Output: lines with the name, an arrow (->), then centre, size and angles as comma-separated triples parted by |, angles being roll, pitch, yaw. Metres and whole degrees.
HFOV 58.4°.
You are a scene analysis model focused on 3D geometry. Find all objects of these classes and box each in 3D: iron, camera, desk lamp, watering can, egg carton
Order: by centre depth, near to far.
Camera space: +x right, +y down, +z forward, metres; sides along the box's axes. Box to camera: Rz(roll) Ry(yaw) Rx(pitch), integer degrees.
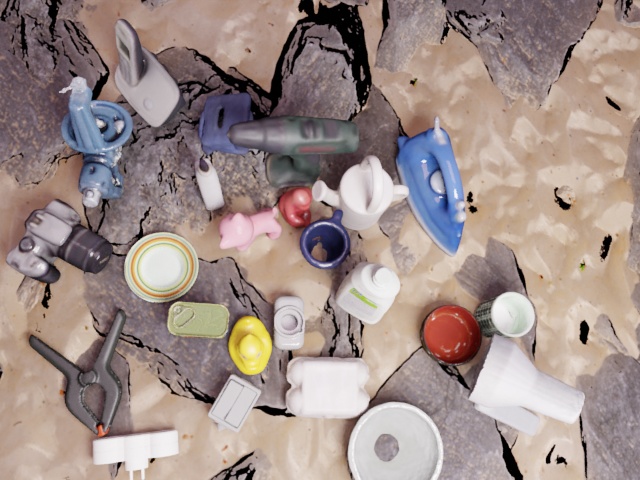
desk lamp -> 0.339, 0.255, 0.987 | 0.203, 0.213, 0.118 | 26, 75, 0
camera -> -0.449, 0.015, 1.005 | 0.137, 0.100, 0.143 | 29, 75, 0
egg carton -> 0.014, 0.263, 1.020 | 0.150, 0.069, 0.107 | 1, 77, -7
watering can -> 0.076, -0.086, 1.044 | 0.173, 0.194, 0.101 | -25, 81, -11
iron -> 0.237, -0.104, 1.095 | 0.119, 0.141, 0.258 | -15, 79, -10

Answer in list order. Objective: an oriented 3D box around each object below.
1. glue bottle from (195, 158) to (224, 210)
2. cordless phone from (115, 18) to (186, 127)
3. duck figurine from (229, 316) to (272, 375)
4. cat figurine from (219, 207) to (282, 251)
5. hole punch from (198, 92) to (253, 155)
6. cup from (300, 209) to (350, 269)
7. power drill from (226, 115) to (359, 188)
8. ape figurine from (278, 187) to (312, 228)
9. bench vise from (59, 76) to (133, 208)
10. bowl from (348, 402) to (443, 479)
glue bottle -> -0.202, -0.111, 1.026 | 0.037, 0.173, 0.078 | -20, 80, -10
cordless phone -> -0.322, -0.306, 1.051 | 0.094, 0.185, 0.147 | -43, 85, -14
duck figurine -> -0.124, 0.185, 1.013 | 0.077, 0.086, 0.104 | -5, 78, -8
cat figurine -> -0.131, -0.026, 1.044 | 0.128, 0.117, 0.067 | -25, 81, -12
hole punch -> -0.181, -0.223, 1.097 | 0.101, 0.091, 0.109 | 5, 76, -5
cup -> 0.010, 0.004, 1.066 | 0.091, 0.095, 0.118 | 23, 75, -1
power drill -> -0.050, -0.163, 1.039 | 0.230, 0.208, 0.075 | -7, 78, -8
ape figurine -> -0.040, -0.069, 1.078 | 0.076, 0.092, 0.078 | 35, 76, 2
bench vise -> -0.383, -0.172, 0.995 | 0.121, 0.219, 0.207 | -16, 79, -10
bowl -> 0.126, 0.369, 1.006 | 0.167, 0.074, 0.167 | 2, 77, -6
